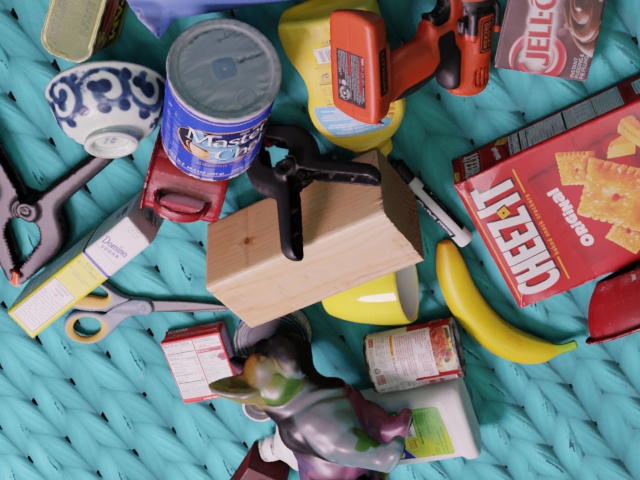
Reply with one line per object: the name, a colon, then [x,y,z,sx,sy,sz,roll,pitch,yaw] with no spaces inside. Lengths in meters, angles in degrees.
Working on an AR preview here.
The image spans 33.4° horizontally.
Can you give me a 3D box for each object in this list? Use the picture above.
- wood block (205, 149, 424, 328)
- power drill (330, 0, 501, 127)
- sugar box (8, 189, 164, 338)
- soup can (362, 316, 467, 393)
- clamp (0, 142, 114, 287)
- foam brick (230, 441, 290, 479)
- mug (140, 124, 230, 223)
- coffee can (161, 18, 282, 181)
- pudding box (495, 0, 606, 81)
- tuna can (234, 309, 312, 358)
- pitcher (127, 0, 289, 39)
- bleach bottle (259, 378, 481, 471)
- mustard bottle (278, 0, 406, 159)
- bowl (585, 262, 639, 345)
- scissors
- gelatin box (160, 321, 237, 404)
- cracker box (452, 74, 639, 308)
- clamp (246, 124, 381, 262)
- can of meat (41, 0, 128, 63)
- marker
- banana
wood block: [-0.008,0.001,1.094,0.206,0.091,0.090,-22,137,22]
power drill: [0.093,-0.197,0.971,0.057,0.187,0.184,28,134,41]
sugar box: [-0.248,0.025,1.147,0.176,0.093,0.048,-35,106,15]
soup can: [0.105,0.128,1.181,0.102,0.068,0.068,-13,113,13]
clamp: [-0.306,-0.041,1.161,0.164,0.036,0.210,10,118,1]
foam brick: [-0.077,0.295,1.289,0.053,0.051,0.078,27,115,-8]
mug: [-0.136,-0.058,1.094,0.081,0.117,0.093,14,127,-7]
coffee can: [-0.096,-0.129,1.006,0.103,0.102,0.140,19,158,-3]
pudding box: [0.221,-0.214,1.020,0.090,0.039,0.113,9,116,3]
tuna can: [-0.052,0.109,1.208,0.086,0.033,0.086,2,116,5]
pitcher: [-0.062,-0.286,0.977,0.243,0.145,0.149,-5,128,4]
bleach bottle: [0.052,0.225,1.237,0.251,0.068,0.102,-15,109,15]
mustard bottle: [0.032,-0.146,1.049,0.096,0.058,0.191,-11,129,15]
bowl: [0.335,0.050,1.086,0.162,0.162,0.055,-25,86,17]
scissors: [-0.211,0.091,1.224,0.201,0.016,0.096,15,114,0]
gelatin box: [-0.134,0.141,1.234,0.073,0.030,0.089,-12,114,13]
cracker box: [0.264,-0.045,1.078,0.214,0.072,0.164,-25,111,17]
clamp: [-0.015,-0.069,1.057,0.120,0.171,0.039,-34,143,3]
can of meat: [-0.224,-0.229,1.034,0.057,0.084,0.102,22,114,-2]
marker: [0.116,-0.040,1.126,0.020,0.020,0.121,-39,106,21]
banana: [0.188,0.080,1.169,0.197,0.037,0.070,37,96,-13]
